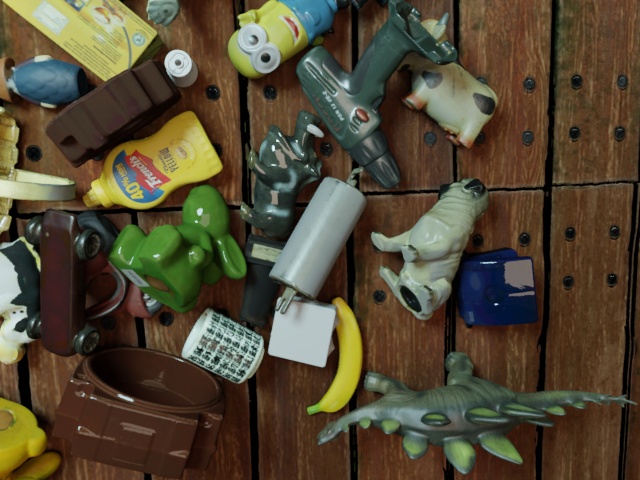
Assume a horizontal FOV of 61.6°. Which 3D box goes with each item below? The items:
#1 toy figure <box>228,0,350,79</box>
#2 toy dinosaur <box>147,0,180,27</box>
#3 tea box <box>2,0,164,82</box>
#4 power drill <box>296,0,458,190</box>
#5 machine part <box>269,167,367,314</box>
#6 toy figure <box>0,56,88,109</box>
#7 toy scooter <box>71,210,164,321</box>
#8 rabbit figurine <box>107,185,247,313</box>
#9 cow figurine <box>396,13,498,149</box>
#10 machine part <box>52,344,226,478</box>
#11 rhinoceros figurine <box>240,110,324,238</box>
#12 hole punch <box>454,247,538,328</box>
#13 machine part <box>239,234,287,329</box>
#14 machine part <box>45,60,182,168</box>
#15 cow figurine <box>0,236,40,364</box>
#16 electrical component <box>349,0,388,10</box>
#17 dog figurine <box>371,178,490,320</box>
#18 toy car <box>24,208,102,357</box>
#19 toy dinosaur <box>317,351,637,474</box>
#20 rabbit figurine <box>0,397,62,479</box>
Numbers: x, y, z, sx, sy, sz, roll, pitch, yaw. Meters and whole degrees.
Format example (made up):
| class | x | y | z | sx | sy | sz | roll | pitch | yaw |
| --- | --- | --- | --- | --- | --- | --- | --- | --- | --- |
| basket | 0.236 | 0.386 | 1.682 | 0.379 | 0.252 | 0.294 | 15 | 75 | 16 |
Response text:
| class | x | y | z | sx | sy | sz | roll | pitch | yaw |
| --- | --- | --- | --- | --- | --- | --- | --- | --- | --- |
| toy figure | -0.045 | -0.293 | 0.753 | 0.180 | 0.089 | 0.082 | -41 | 88 | -11 |
| toy dinosaur | -0.145 | -0.398 | 0.700 | 0.405 | 0.131 | 0.192 | -19 | 62 | -22 |
| tea box | -0.308 | -0.287 | 0.713 | 0.169 | 0.068 | 0.098 | 40 | 90 | -13 |
| power drill | 0.090 | -0.206 | 0.748 | 0.232 | 0.207 | 0.086 | 47 | 45 | -3 |
| machine part | -0.002 | -0.002 | 0.779 | 0.079 | 0.079 | 0.243 | 30 | 79 | -12 |
| toy figure | -0.394 | -0.209 | 0.714 | 0.154 | 0.058 | 0.064 | 1 | 81 | -5 |
| toy scooter | -0.317 | 0.057 | 0.754 | 0.135 | 0.075 | 0.183 | -37 | 106 | -2 |
| rabbit figurine | -0.170 | 0.004 | 0.743 | 0.159 | 0.121 | 0.170 | 49 | 52 | -29 |
| cow figurine | 0.180 | -0.241 | 0.795 | 0.195 | 0.085 | 0.127 | 38 | 95 | -10 |
| machine part | -0.231 | 0.218 | 0.721 | 0.201 | 0.201 | 0.087 | 18 | 92 | -11 |
| rhinoceros figurine | -0.052 | -0.096 | 0.779 | 0.112 | 0.073 | 0.190 | 17 | 94 | -10 |
| hole punch | 0.279 | 0.077 | 0.851 | 0.116 | 0.092 | 0.142 | -10 | 102 | -5 |
| machine part | -0.088 | 0.063 | 0.812 | 0.084 | 0.039 | 0.138 | 10 | 94 | -19 |
| machine part | -0.258 | -0.161 | 0.689 | 0.179 | 0.179 | 0.056 | -36 | 105 | -4 |
| cow figurine | -0.418 | 0.083 | 0.744 | 0.098 | 0.068 | 0.167 | -15 | 101 | -14 |
| electrical component | 0.085 | -0.380 | 0.779 | 0.075 | 0.048 | 0.119 | 41 | 89 | -12 |
| dog figurine | 0.196 | 0.013 | 0.827 | 0.190 | 0.121 | 0.172 | -30 | 129 | -20 |
| toy car | -0.326 | 0.057 | 0.688 | 0.089 | 0.053 | 0.202 | 14 | 109 | 14 |
| toy dinosaur | 0.227 | 0.256 | 0.806 | 0.472 | 0.199 | 0.105 | -9 | 103 | -12 |
| rabbit figurine | -0.456 | 0.316 | 0.758 | 0.162 | 0.122 | 0.173 | 20 | 108 | -21 |
